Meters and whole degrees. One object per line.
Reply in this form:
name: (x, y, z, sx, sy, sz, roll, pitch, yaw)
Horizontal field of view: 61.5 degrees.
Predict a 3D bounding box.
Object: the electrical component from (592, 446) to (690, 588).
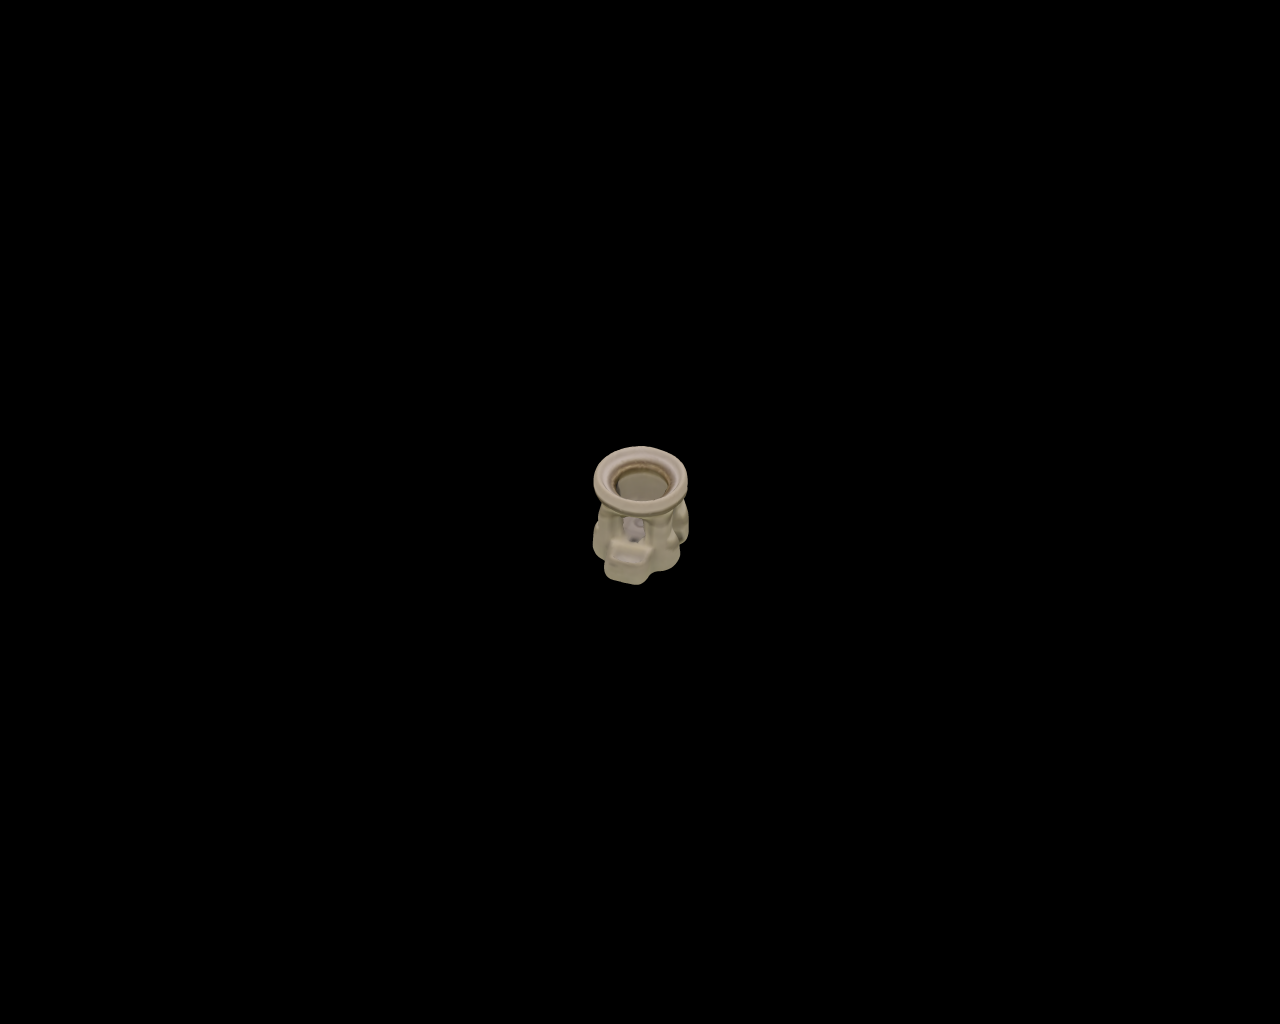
electrical component: (0.001, -0.003, 0.650, 0.058, 0.056, 0.078, 11, 43, 12)
